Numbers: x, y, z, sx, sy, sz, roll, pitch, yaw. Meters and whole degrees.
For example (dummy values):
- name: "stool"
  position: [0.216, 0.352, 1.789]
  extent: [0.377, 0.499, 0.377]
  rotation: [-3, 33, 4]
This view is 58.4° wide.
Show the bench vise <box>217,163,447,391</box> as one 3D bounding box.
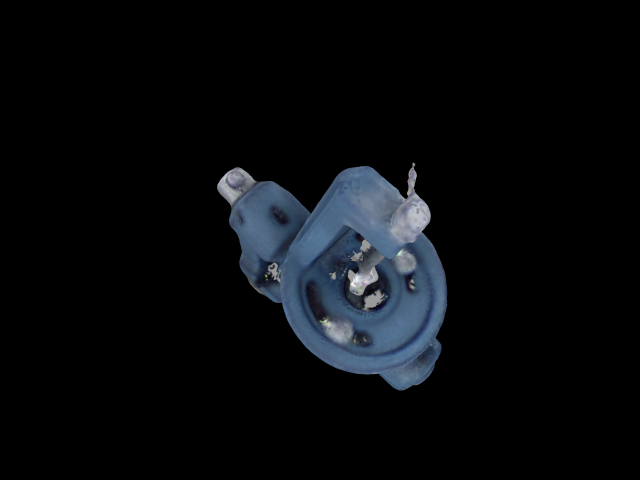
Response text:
- name: "bench vise"
  position: [-0.001, 0.011, 0.395]
  extent: [0.207, 0.220, 0.121]
  rotation: [21, 64, 11]
